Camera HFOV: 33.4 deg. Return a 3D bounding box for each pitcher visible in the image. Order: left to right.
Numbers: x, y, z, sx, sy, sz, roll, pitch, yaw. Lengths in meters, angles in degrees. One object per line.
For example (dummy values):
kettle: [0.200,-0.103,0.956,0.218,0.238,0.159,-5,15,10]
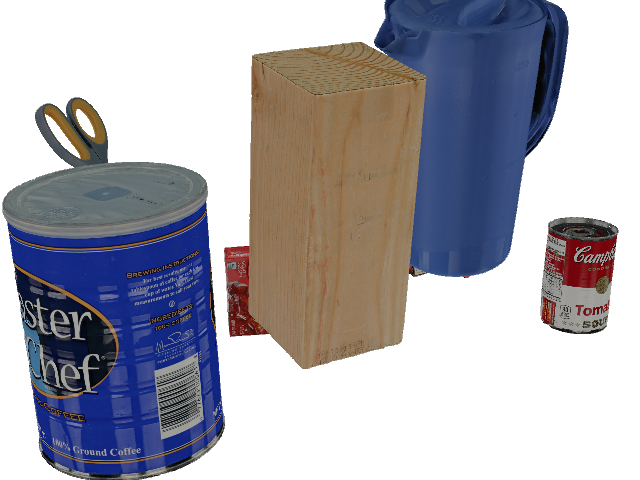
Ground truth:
pitcher: [0.130,-0.097,0.935,0.149,0.243,0.145,7,32,13]

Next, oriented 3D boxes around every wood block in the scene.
wood block: [0.008,-0.026,0.760,0.090,0.206,0.091,-12,31,-27]

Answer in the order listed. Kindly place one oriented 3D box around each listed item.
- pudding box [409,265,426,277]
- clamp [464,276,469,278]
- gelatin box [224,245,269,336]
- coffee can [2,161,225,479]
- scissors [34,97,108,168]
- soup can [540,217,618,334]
pudding box: [0.165,0.010,1.605,0.113,0.039,0.090,-18,27,-20]
clamp: [0.094,-0.037,1.184,0.164,0.210,0.036,-15,-37,-28]
gelatin box: [-0.054,0.048,1.033,0.073,0.089,0.030,-3,26,-5]
coffee can: [-0.106,0.040,0.564,0.103,0.140,0.103,-2,21,1]
scissors: [-0.213,-0.067,1.093,0.016,0.201,0.096,-27,27,27]
soup can: [0.258,0.035,1.070,0.068,0.102,0.068,1,18,-1]
